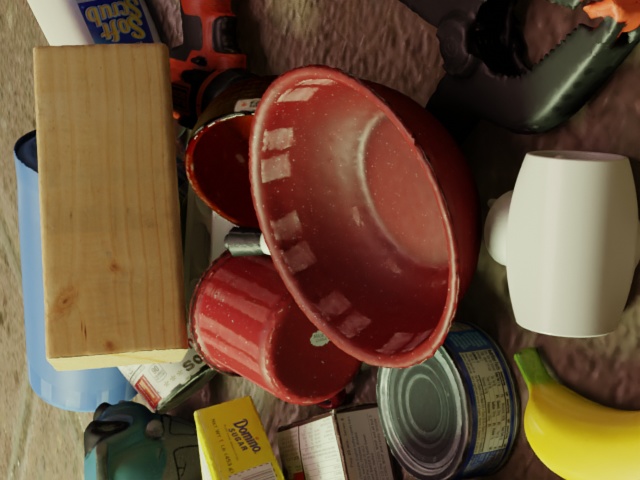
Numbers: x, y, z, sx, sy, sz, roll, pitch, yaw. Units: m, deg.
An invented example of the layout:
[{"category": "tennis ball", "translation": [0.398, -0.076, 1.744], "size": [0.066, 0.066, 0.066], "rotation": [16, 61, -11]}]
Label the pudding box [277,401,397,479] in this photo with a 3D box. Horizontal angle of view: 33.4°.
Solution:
[{"category": "pudding box", "translation": [0.014, 0.164, 0.668], "size": [0.090, 0.039, 0.113], "rotation": [-32, 67, 59]}]

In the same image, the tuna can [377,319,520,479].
[{"category": "tuna can", "translation": [0.066, 0.087, 0.573], "size": [0.086, 0.033, 0.086], "rotation": [12, 104, 59]}]

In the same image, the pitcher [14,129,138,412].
[{"category": "pitcher", "translation": [-0.200, 0.022, 0.950], "size": [0.145, 0.148, 0.243], "rotation": [31, 125, 37]}]

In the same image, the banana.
[{"category": "banana", "translation": [0.142, 0.072, 0.437], "size": [0.198, 0.037, 0.069], "rotation": [-19, 79, 59]}]

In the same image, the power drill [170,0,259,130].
[{"category": "power drill", "translation": [-0.066, -0.164, 0.747], "size": [0.185, 0.057, 0.188], "rotation": [24, 114, 55]}]

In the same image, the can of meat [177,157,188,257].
[{"category": "can of meat", "translation": [-0.096, -0.007, 0.821], "size": [0.084, 0.057, 0.102], "rotation": [37, 124, 56]}]

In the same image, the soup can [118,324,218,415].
[{"category": "soup can", "translation": [-0.134, 0.080, 0.851], "size": [0.102, 0.068, 0.069], "rotation": [50, 140, 10]}]

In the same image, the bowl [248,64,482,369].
[{"category": "bowl", "translation": [0.031, -0.018, 0.550], "size": [0.162, 0.055, 0.162], "rotation": [34, 135, 41]}]

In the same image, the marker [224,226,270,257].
[{"category": "marker", "translation": [-0.004, 0.001, 0.638], "size": [0.121, 0.020, 0.020], "rotation": [-1, 94, 28]}]

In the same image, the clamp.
[{"category": "clamp", "translation": [0.077, -0.087, 0.529], "size": [0.210, 0.036, 0.164], "rotation": [11, 112, 56]}]

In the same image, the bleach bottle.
[{"category": "bleach bottle", "translation": [-0.172, -0.158, 0.908], "size": [0.068, 0.102, 0.251], "rotation": [-53, 56, 37]}]

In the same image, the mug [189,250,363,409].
[{"category": "mug", "translation": [-0.018, 0.063, 0.675], "size": [0.082, 0.093, 0.117], "rotation": [20, 142, 53]}]

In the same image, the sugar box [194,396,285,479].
[{"category": "sugar box", "translation": [-0.049, 0.195, 0.726], "size": [0.176, 0.048, 0.093], "rotation": [89, 161, -49]}]

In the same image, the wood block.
[{"category": "wood block", "translation": [-0.142, -0.021, 0.726], "size": [0.091, 0.090, 0.206], "rotation": [131, 135, -75]}]
